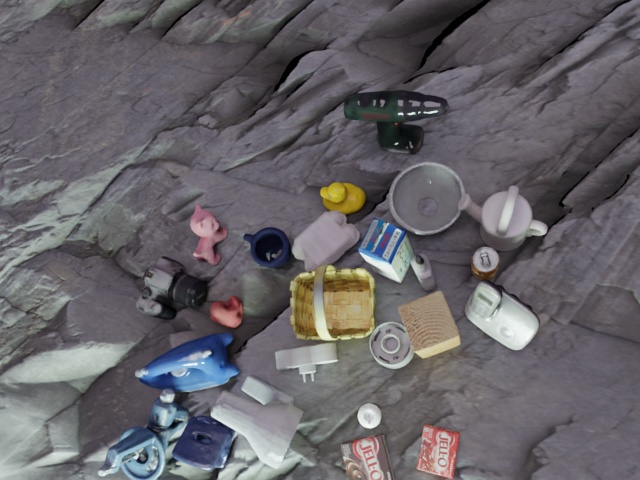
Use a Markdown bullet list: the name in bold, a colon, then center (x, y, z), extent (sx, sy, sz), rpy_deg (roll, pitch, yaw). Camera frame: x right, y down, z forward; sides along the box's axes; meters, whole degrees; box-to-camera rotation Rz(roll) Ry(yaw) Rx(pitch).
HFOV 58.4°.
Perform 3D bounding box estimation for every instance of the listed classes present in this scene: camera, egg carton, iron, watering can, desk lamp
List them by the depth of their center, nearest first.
- **watering can**: center (0.370, -0.047, 1.164), extent (0.172, 0.194, 0.101), rpy_deg (-4, 74, 14)
- **desk lamp**: center (-0.121, 0.365, 1.170), extent (0.202, 0.214, 0.118), rpy_deg (23, 82, 19)
- **iron**: center (-0.321, 0.283, 1.282), extent (0.258, 0.142, 0.118), rpy_deg (-18, 72, 9)
- **egg carton**: center (0.012, 0.005, 1.309), extent (0.150, 0.069, 0.107), rpy_deg (-42, 70, 1)
- **camera**: center (-0.348, 0.123, 1.353), extent (0.136, 0.101, 0.143), rpy_deg (19, 81, 18)

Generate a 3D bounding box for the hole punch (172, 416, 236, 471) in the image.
- **hole punch**: center (-0.254, 0.440, 1.249), extent (0.108, 0.091, 0.101), rpy_deg (13, 79, 17)

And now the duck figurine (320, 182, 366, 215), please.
- **duck figurine**: center (0.050, -0.104, 1.319), extent (0.104, 0.086, 0.077), rpy_deg (3, 76, 15)

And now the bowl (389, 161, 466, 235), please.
- **bowl**: center (0.239, -0.085, 1.272), extent (0.167, 0.075, 0.167), rpy_deg (-4, 75, 14)

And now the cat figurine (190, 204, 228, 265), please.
- **cat figurine**: center (-0.276, -0.015, 1.362), extent (0.067, 0.118, 0.128), rpy_deg (8, 78, 17)

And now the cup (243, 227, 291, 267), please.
- **cup**: center (-0.115, 0.021, 1.324), extent (0.117, 0.095, 0.092), rpy_deg (21, 82, 19)

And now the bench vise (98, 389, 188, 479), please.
- **bench vise**: center (-0.385, 0.420, 1.220), extent (0.121, 0.220, 0.207), rpy_deg (1, 76, 15)

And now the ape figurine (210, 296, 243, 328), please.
- **ape figurine**: center (-0.220, 0.164, 1.314), extent (0.077, 0.092, 0.076), rpy_deg (-21, 71, 8)

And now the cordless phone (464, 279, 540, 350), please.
- **cordless phone**: center (0.358, 0.140, 1.122), extent (0.147, 0.185, 0.094), rpy_deg (34, 86, 20)

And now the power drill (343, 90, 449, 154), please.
- **power drill**: center (0.173, -0.266, 1.265), extent (0.229, 0.209, 0.076), rpy_deg (9, 78, 17)

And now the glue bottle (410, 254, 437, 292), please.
- **glue bottle**: center (0.212, 0.057, 1.188), extent (0.037, 0.173, 0.078), rpy_deg (-24, 71, 7)
